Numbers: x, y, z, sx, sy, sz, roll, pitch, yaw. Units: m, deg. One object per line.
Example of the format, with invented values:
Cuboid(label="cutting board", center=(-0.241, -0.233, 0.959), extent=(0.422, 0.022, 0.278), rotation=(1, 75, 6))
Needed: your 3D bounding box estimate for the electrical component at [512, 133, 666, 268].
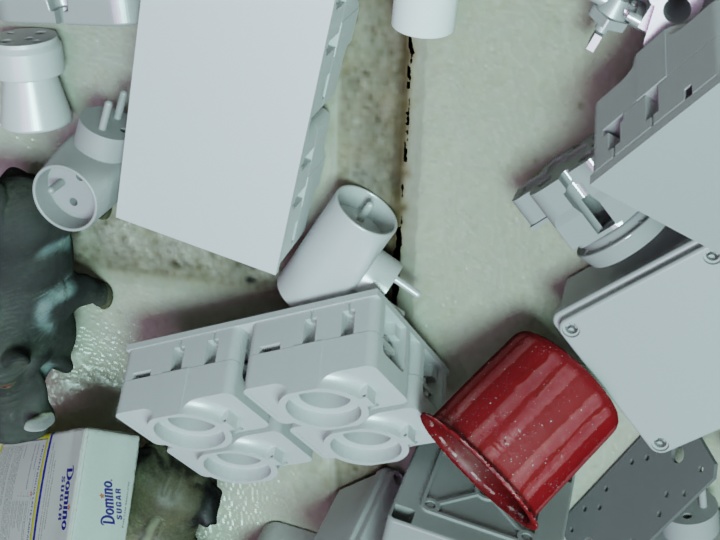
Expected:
Cuboid(label="electrical component", center=(0.133, -0.039, 0.591), extent=(0.078, 0.058, 0.057), rotation=(-34, 100, 31))

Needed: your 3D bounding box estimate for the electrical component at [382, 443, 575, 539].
Cuboid(label="electrical component", center=(0.075, 0.163, 0.692), extent=(0.109, 0.108, 0.056), rotation=(17, 119, 10))

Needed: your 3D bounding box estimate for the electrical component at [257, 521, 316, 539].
Cuboid(label="electrical component", center=(-0.062, 0.248, 0.815), extent=(0.054, 0.059, 0.095), rotation=(14, 121, 11))

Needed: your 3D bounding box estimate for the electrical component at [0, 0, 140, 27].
Cuboid(label="electrical component", center=(-0.163, -0.177, 0.617), extent=(0.095, 0.053, 0.059), rotation=(6, 119, 16))

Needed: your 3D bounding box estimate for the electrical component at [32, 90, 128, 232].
Cuboid(label="electrical component", center=(-0.158, -0.073, 0.659), extent=(0.043, 0.077, 0.079), rotation=(27, 123, 4))

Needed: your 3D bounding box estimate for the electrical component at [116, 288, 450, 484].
Cuboid(label="electrical component", center=(-0.050, 0.082, 0.692), extent=(0.186, 0.060, 0.105), rotation=(-13, 142, 25))

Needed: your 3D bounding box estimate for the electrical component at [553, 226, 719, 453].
Cuboid(label="electrical component", center=(0.186, 0.034, 0.612), extent=(0.109, 0.056, 0.108), rotation=(-32, 104, 30))

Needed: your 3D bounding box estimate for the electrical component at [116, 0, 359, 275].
Cuboid(label="electrical component", center=(-0.070, -0.104, 0.621), extent=(0.105, 0.060, 0.186), rotation=(20, 122, 8))

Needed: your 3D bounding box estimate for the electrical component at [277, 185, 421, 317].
Cuboid(label="electrical component", center=(0.000, 0.000, 0.666), extent=(0.079, 0.043, 0.077), rotation=(35, 123, -3))

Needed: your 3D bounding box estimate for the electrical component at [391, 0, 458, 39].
Cuboid(label="electrical component", center=(0.036, -0.156, 0.569), extent=(0.044, 0.044, 0.065), rotation=(13, 126, 12))

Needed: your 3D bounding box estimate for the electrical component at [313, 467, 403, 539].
Cuboid(label="electrical component", center=(0.019, 0.213, 0.738), extent=(0.056, 0.108, 0.108), rotation=(-30, 105, 33))

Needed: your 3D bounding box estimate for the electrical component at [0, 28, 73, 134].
Cuboid(label="electrical component", center=(-0.205, -0.118, 0.670), extent=(0.045, 0.045, 0.055), rotation=(7, 119, 15))

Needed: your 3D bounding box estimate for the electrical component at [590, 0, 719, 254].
Cuboid(label="electrical component", center=(0.200, -0.056, 0.525), extent=(0.150, 0.061, 0.089), rotation=(25, 142, -19))

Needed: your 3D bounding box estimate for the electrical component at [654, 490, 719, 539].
Cuboid(label="electrical component", center=(0.210, 0.166, 0.685), extent=(0.077, 0.043, 0.079), rotation=(-3, 117, 20))
